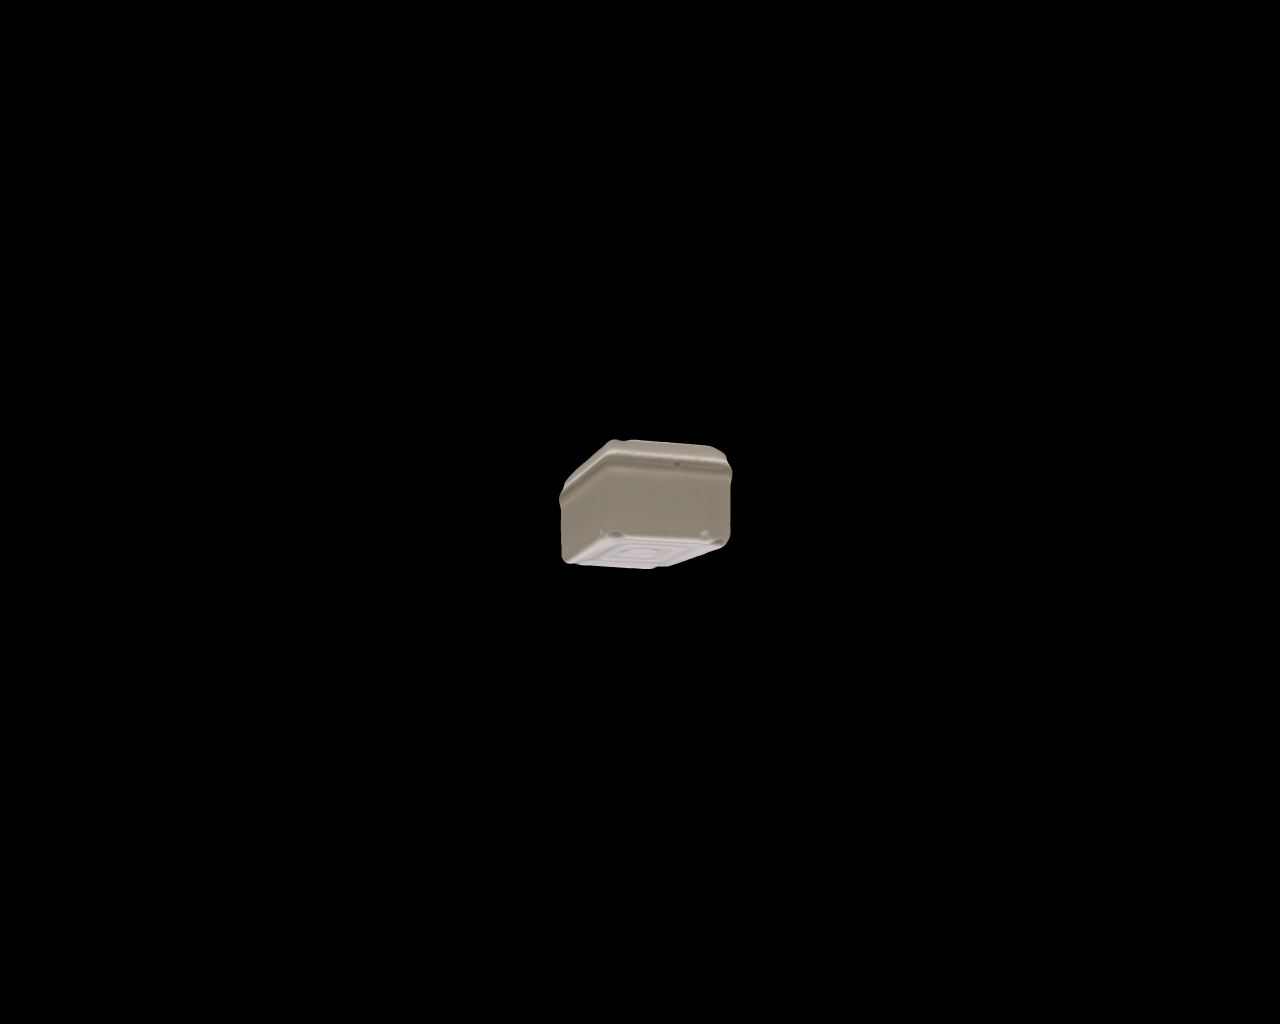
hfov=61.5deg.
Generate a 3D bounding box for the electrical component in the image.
[{"bbox_3d":[0.001,-0.003,0.650,0.078,0.057,0.113,4,-12,-19],"label":"electrical component"}]
